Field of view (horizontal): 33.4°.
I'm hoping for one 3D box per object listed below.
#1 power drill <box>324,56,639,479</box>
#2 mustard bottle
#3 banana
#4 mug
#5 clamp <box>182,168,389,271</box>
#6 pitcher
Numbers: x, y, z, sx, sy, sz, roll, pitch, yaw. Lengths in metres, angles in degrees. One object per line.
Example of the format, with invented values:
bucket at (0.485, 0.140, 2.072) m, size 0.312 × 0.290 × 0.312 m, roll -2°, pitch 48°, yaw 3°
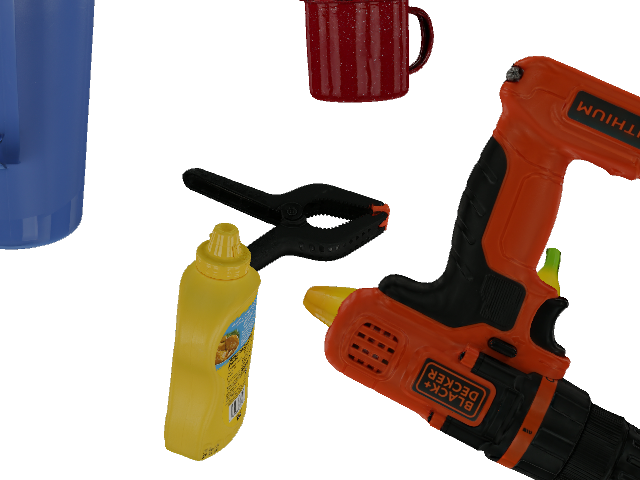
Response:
power drill at (0.117, 0.021, 0.513) m, size 0.184 × 0.188 × 0.057 m, roll 26°, pitch 7°, yaw 5°
mustard bottle at (-0.082, 0.072, 0.832) m, size 0.058 × 0.192 × 0.096 m, roll 18°, pitch 32°, yaw 14°
banana at (0.089, 0.051, 0.744) m, size 0.197 × 0.037 × 0.070 m, roll -7°, pitch 45°, yaw -16°
mug at (0.040, -0.158, 0.864) m, size 0.117 × 0.081 × 0.093 m, roll -11°, pitch 18°, yaw -29°
clamp at (-0.034, -0.009, 1.062) m, size 0.210 × 0.164 × 0.036 m, roll 1°, pitch -42°, yaw -6°
pitcher at (-0.240, -0.116, 0.818) m, size 0.145 × 0.243 × 0.148 m, roll 25°, pitch 32°, yaw 35°
